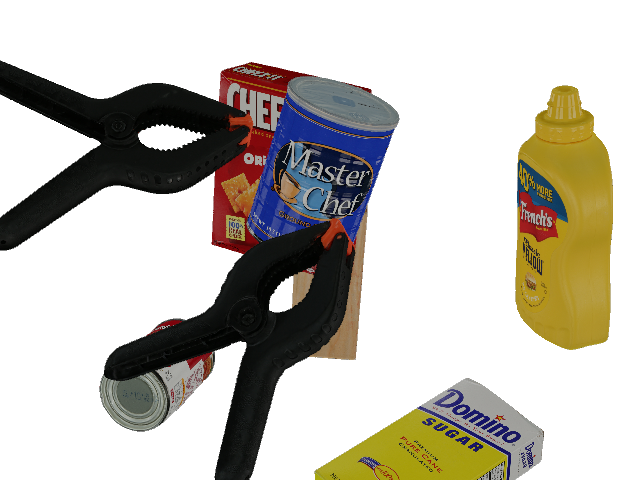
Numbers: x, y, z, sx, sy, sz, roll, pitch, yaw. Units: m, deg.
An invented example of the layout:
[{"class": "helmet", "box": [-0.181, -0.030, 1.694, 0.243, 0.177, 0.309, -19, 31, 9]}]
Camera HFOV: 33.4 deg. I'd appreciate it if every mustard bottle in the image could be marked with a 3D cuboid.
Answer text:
[{"class": "mustard bottle", "box": [0.180, -0.021, 0.792, 0.058, 0.192, 0.096, -11, 27, -11]}]

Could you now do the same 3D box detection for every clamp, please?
[{"class": "clamp", "box": [-0.036, 0.063, 0.638, 0.171, 0.120, 0.039, -41, -23, -2]}, {"class": "clamp", "box": [-0.154, -0.065, 0.787, 0.209, 0.164, 0.036, 0, -30, -11]}]

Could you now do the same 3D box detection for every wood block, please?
[{"class": "wood block", "box": [0.010, 0.041, 1.388, 0.090, 0.206, 0.091, 4, 23, 0]}]

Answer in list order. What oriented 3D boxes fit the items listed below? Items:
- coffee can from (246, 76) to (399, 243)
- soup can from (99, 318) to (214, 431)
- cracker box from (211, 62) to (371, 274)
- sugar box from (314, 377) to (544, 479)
[{"class": "coffee can", "box": [0.001, -0.064, 0.964, 0.102, 0.140, 0.103, 16, 24, -7]}, {"class": "soup can", "box": [-0.145, 0.119, 0.955, 0.069, 0.068, 0.102, 0, 17, 18]}, {"class": "cracker box", "box": [-0.038, -0.079, 1.214, 0.164, 0.214, 0.072, 17, 25, 26]}, {"class": "sugar box", "box": [0.092, 0.187, 0.888, 0.176, 0.048, 0.093, -29, 43, -27]}]
